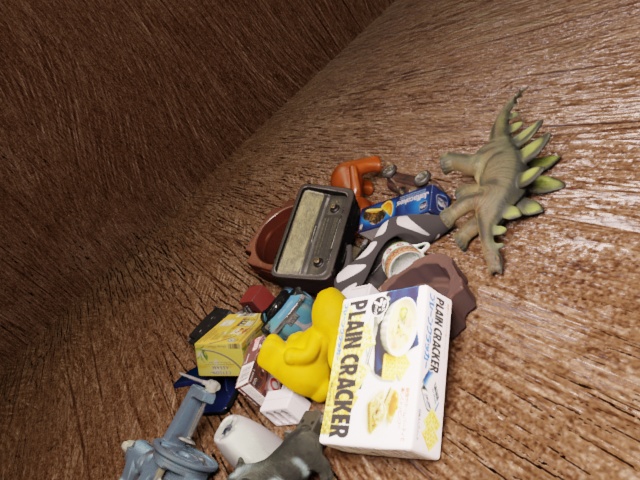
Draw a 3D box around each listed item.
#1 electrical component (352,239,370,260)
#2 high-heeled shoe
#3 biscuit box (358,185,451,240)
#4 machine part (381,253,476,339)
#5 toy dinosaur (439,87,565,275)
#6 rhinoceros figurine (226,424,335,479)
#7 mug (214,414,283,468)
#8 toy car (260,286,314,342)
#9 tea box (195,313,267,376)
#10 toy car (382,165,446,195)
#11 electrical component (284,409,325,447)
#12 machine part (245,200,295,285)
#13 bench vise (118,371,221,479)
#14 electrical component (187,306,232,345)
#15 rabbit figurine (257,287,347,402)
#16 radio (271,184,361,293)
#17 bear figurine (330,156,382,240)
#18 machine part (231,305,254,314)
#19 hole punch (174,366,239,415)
[{"bbox_3d":[0.054,0.036,1.163,0.078,0.045,0.102,15,57,29],"label":"electrical component"},{"bbox_3d":[0.138,0.042,1.002,0.249,0.086,0.145,-19,52,24],"label":"high-heeled shoe"},{"bbox_3d":[0.167,-0.049,1.084,0.203,0.059,0.063,-17,53,48],"label":"biscuit box"},{"bbox_3d":[0.162,0.105,0.859,0.179,0.056,0.179,-33,25,18],"label":"machine part"},{"bbox_3d":[0.325,-0.126,0.970,0.199,0.105,0.471,-17,41,30],"label":"toy dinosaur"},{"bbox_3d":[-0.071,0.337,0.735,0.190,0.112,0.073,-37,25,-11],"label":"rhinoceros figurine"},{"bbox_3d":[-0.117,0.319,0.840,0.110,0.107,0.081,-7,39,50],"label":"mug"},{"bbox_3d":[-0.049,0.154,1.031,0.109,0.103,0.162,-49,9,-9],"label":"toy car"},{"bbox_3d":[-0.164,0.202,1.059,0.098,0.068,0.169,-4,11,16],"label":"tea box"},{"bbox_3d":[0.199,-0.109,1.139,0.053,0.089,0.202,-43,25,-6],"label":"toy car"},{"bbox_3d":[-0.017,0.294,0.837,0.094,0.021,0.063,-15,34,47],"label":"electrical component"},{"bbox_3d":[-0.057,0.010,1.256,0.201,0.087,0.201,11,62,41],"label":"machine part"},{"bbox_3d":[-0.251,0.353,0.942,0.224,0.128,0.240,8,70,51],"label":"bench vise"},{"bbox_3d":[-0.245,0.219,1.274,0.115,0.058,0.134,-53,26,-22],"label":"electrical component"},{"bbox_3d":[0.000,0.165,0.877,0.163,0.121,0.173,32,96,42],"label":"rabbit figurine"},{"bbox_3d":[-0.002,-0.003,1.121,0.131,0.073,0.229,6,63,22],"label":"radio"},{"bbox_3d":[0.099,-0.099,1.270,0.132,0.120,0.196,-5,47,-19],"label":"bear figurine"},{"bbox_3d":[-0.188,0.209,1.176,0.139,0.084,0.039,-41,-5,9],"label":"machine part"},{"bbox_3d":[-0.217,0.281,1.089,0.142,0.092,0.116,-23,25,42],"label":"hole punch"}]
